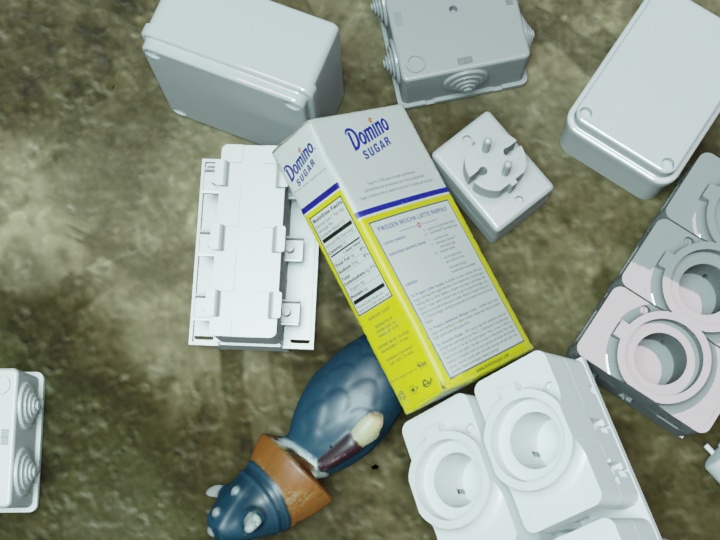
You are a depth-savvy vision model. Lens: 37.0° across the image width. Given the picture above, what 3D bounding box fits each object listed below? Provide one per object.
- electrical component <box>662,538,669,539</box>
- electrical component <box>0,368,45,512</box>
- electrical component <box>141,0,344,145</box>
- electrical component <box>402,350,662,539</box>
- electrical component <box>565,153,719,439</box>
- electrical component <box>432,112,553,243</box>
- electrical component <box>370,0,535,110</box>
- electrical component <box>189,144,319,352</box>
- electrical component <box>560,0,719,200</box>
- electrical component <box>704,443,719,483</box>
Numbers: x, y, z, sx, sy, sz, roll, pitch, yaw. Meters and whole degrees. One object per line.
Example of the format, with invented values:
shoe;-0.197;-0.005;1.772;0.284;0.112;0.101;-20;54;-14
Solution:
electrical component;0.181;0.199;0.616;0.051;0.080;0.080;22;80;1
electrical component;-0.247;0.105;0.665;0.100;0.048;0.099;-1;77;1
electrical component;-0.069;-0.125;0.673;0.109;0.108;0.056;21;78;6
electrical component;0.102;0.151;0.592;0.105;0.060;0.186;-33;61;28
electrical component;0.206;0.016;0.660;0.089;0.061;0.150;34;82;8
electrical component;0.083;-0.062;0.672;0.047;0.076;0.065;-38;80;-5
electrical component;0.060;-0.162;0.706;0.100;0.048;0.099;-11;79;0
electrical component;-0.066;-0.013;0.674;0.079;0.063;0.121;2;79;3
electrical component;0.189;-0.112;0.688;0.078;0.057;0.113;34;82;8
electrical component;0.245;0.129;0.647;0.040;0.040;0.078;-41;81;-6
